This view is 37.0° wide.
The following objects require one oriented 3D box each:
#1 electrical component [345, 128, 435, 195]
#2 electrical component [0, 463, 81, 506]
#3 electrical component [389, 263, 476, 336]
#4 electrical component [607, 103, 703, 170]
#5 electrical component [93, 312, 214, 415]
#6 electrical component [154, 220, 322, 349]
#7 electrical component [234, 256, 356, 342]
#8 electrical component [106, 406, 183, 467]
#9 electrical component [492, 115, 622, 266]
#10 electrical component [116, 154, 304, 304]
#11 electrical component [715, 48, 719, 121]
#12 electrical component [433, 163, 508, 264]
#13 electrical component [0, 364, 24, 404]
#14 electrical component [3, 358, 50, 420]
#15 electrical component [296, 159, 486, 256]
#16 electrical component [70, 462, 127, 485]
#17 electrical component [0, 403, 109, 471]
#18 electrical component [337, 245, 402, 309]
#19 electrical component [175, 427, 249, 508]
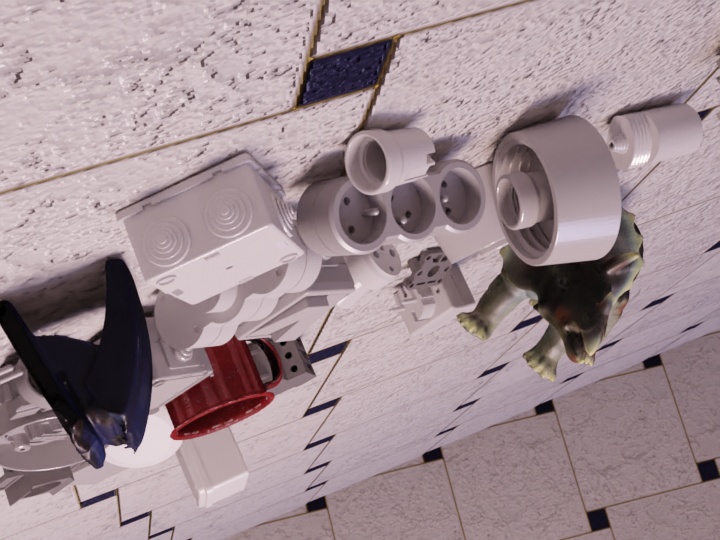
[{"bbox_3d":[0.020,-0.070,0.678,0.046,0.040,0.040,-16,164,-43],"label":"electrical component"},{"bbox_3d":[-0.299,0.174,0.979,0.081,0.063,0.042,-5,157,-48],"label":"electrical component"},{"bbox_3d":[0.061,0.032,1.065,0.077,0.047,0.066,-8,158,-45],"label":"electrical component"},{"bbox_3d":[0.230,-0.106,0.860,0.081,0.043,0.043,-15,162,-30],"label":"electrical component"},{"bbox_3d":[-0.164,0.070,0.833,0.096,0.061,0.062,-33,162,32],"label":"electrical component"},{"bbox_3d":[-0.098,0.011,0.751,0.138,0.052,0.074,-33,162,31],"label":"electrical component"},{"bbox_3d":[-0.051,0.011,0.803,0.096,0.061,0.062,-33,162,32],"label":"electrical component"},{"bbox_3d":[-0.197,0.131,0.947,0.080,0.051,0.080,-6,127,-9],"label":"electrical component"},{"bbox_3d":[0.134,-0.054,0.782,0.060,0.108,0.108,-12,162,-18],"label":"electrical component"},{"bbox_3d":[-0.088,-0.021,0.664,0.100,0.048,0.099,-24,165,5],"label":"electrical component"},{"bbox_3d":[0.304,-0.158,0.758,0.079,0.063,0.121,-20,164,-13],"label":"electrical component"},{"bbox_3d":[0.103,-0.048,0.875,0.099,0.064,0.099,-27,178,-1],"label":"electrical component"},{"bbox_3d":[-0.276,0.085,0.751,0.079,0.043,0.077,-23,165,-3],"label":"electrical component"},{"bbox_3d":[-0.238,0.083,0.802,0.066,0.048,0.055,-12,168,-36],"label":"electrical component"},{"bbox_3d":[0.013,-0.043,0.743,0.138,0.052,0.074,-13,-174,-37],"label":"electrical component"},{"bbox_3d":[-0.257,0.174,1.069,0.100,0.048,0.100,-26,164,10],"label":"electrical component"},{"bbox_3d":[-0.255,0.124,0.874,0.099,0.064,0.099,-22,165,-6],"label":"electrical component"},{"bbox_3d":[0.000,0.000,0.873,0.055,0.045,0.045,-34,162,32],"label":"electrical component"},{"bbox_3d":[-0.164,0.187,1.138,0.056,0.108,0.108,-22,165,-16],"label":"electrical component"}]
